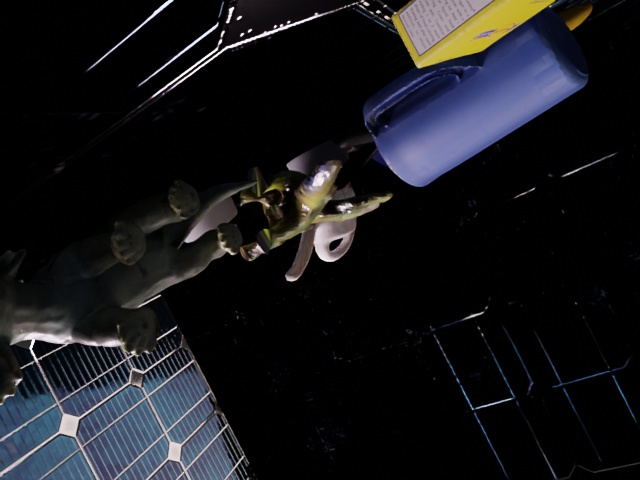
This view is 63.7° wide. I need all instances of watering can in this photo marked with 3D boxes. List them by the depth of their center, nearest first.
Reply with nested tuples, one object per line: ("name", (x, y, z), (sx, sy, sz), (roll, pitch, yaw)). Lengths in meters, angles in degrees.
("watering can", (0.003, -0.055, 1.102), (0.103, 0.222, 0.352), (-6, -168, 26))

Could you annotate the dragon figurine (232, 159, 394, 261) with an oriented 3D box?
("dragon figurine", (0.005, -0.061, 0.799), (0.244, 0.122, 0.406), (-13, 178, -33))
